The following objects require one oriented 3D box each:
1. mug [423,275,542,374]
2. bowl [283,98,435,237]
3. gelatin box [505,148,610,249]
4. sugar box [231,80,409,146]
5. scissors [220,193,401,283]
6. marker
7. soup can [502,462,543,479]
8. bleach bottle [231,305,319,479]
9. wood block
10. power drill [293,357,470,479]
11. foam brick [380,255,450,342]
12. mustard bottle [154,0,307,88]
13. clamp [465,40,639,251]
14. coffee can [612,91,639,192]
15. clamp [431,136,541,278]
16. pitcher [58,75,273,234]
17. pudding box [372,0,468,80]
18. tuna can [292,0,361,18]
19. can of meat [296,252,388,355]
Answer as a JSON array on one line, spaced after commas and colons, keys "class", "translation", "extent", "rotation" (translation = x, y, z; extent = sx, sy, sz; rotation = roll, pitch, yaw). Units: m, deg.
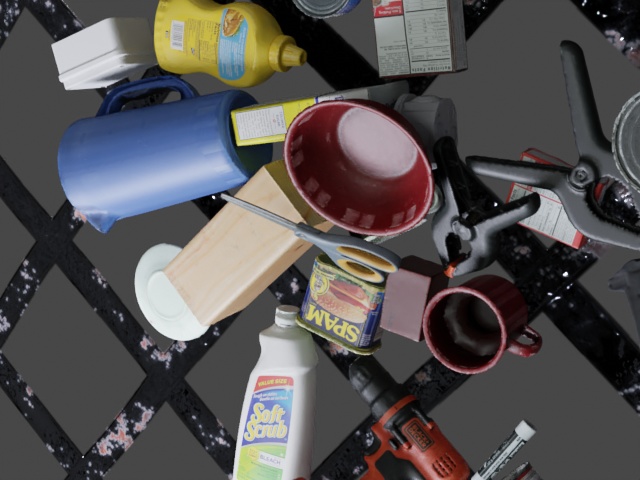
[{"class": "mug", "translation": [0.177, 0.088, 1.111], "extent": [0.117, 0.081, 0.093], "rotation": [22, 113, 26]}, {"class": "bowl", "translation": [0.047, -0.083, 1.064], "extent": [0.162, 0.055, 0.162], "rotation": [17, 135, 18]}, {"class": "gelatin box", "translation": [0.235, -0.043, 1.071], "extent": [0.089, 0.030, 0.073], "rotation": [26, 116, 25]}, {"class": "sugar box", "translation": [0.002, -0.137, 1.156], "extent": [0.177, 0.093, 0.048], "rotation": [-2, 102, 33]}, {"class": "scissors", "translation": [-0.008, 0.001, 1.142], "extent": [0.202, 0.096, 0.016], "rotation": [19, 69, 15]}, {"class": "marker", "translation": [0.190, 0.245, 1.162], "extent": [0.020, 0.020, 0.121], "rotation": [42, 104, 16]}, {"class": "soup can", "translation": [0.230, 0.298, 1.141], "extent": [0.102, 0.068, 0.069], "rotation": [51, 123, 11]}, {"class": "bleach bottle", "translation": [-0.054, 0.200, 1.302], "extent": [0.103, 0.068, 0.251], "rotation": [13, 107, 29]}, {"class": "wood block", "translation": [-0.077, 0.002, 1.245], "extent": [0.206, 0.090, 0.090], "rotation": [-42, 80, 32]}, {"class": "power drill", "translation": [0.046, 0.248, 1.200], "extent": [0.187, 0.057, 0.184], "rotation": [-40, 67, -4]}, {"class": "foam brick", "translation": [0.104, 0.063, 1.170], "extent": [0.053, 0.051, 0.078], "rotation": [20, 112, 28]}, {"class": "mustard bottle", "translation": [-0.099, -0.225, 1.218], "extent": [0.192, 0.058, 0.096], "rotation": [17, 112, 28]}, {"class": "clamp", "translation": [0.254, -0.074, 1.007], "extent": [0.210, 0.036, 0.165], "rotation": [42, 123, 20]}, {"class": "coffee can", "translation": [0.326, -0.095, 0.933], "extent": [0.103, 0.140, 0.103], "rotation": [9, 107, 30]}, {"class": "clamp", "translation": [0.162, -0.017, 1.080], "extent": [0.120, 0.039, 0.171], "rotation": [36, 149, 30]}, {"class": "pitcher", "translation": [-0.180, -0.112, 1.268], "extent": [0.243, 0.144, 0.149], "rotation": [-10, 113, 30]}, {"class": "pudding box", "translation": [0.102, -0.226, 1.103], "extent": [0.090, 0.039, 0.113], "rotation": [1, 105, 31]}, {"class": "tuna can", "translation": [0.008, -0.283, 1.149], "extent": [0.086, 0.033, 0.086], "rotation": [9, 107, 31]}, {"class": "can of meat", "translation": [0.032, 0.070, 1.215], "extent": [0.102, 0.057, 0.084], "rotation": [25, 112, 24]}]
